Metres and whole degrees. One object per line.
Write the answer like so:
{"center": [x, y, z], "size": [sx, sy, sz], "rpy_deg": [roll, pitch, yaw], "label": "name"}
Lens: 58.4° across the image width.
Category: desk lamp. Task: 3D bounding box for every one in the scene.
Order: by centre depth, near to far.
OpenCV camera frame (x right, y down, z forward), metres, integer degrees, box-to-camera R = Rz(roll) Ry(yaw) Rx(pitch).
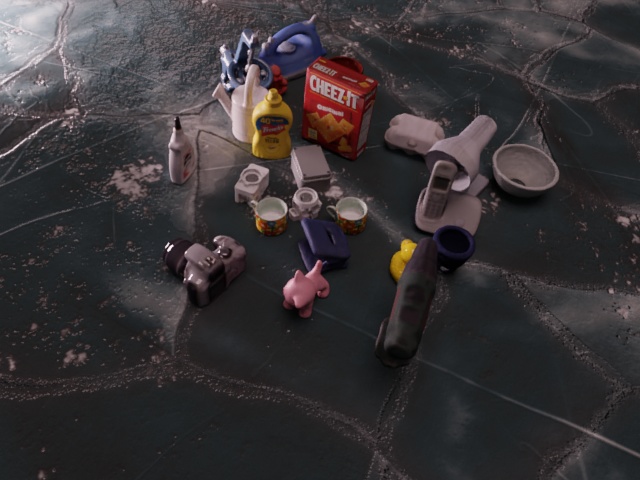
{"center": [0.332, -0.178, 1.340], "size": [0.117, 0.213, 0.204], "rpy_deg": [35, 55, 21], "label": "desk lamp"}

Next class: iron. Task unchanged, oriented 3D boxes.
{"center": [-0.099, -0.545, 1.633], "size": [0.259, 0.141, 0.118], "rpy_deg": [-34, 62, -29], "label": "iron"}

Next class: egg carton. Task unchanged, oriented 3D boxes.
{"center": [0.247, -0.270, 1.498], "size": [0.150, 0.069, 0.107], "rpy_deg": [18, 51, 8], "label": "egg carton"}

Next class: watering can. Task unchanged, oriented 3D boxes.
{"center": [-0.178, -0.345, 1.426], "size": [0.173, 0.194, 0.101], "rpy_deg": [-5, 52, -11], "label": "watering can"}

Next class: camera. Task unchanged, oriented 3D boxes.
{"center": [-0.242, 0.038, 1.167], "size": [0.136, 0.101, 0.143], "rpy_deg": [32, 54, 19], "label": "camera"}

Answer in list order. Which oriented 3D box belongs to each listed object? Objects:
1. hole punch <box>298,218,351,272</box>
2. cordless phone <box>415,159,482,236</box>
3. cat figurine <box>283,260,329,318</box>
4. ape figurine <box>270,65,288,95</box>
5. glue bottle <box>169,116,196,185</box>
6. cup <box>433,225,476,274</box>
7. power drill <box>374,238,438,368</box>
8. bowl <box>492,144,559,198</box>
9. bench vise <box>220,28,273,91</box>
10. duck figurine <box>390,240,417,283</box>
{"center": [0.011, 0.004, 1.232], "size": [0.101, 0.091, 0.108], "rpy_deg": [-12, 53, -16], "label": "hole punch"}
{"center": [0.299, -0.094, 1.286], "size": [0.147, 0.185, 0.094], "rpy_deg": [10, 50, 2], "label": "cordless phone"}
{"center": [-0.030, 0.094, 1.136], "size": [0.067, 0.118, 0.128], "rpy_deg": [28, 53, 16], "label": "cat figurine"}
{"center": [-0.127, -0.437, 1.574], "size": [0.078, 0.092, 0.076], "rpy_deg": [-7, 52, -12], "label": "ape figurine"}
{"center": [-0.320, -0.212, 1.314], "size": [0.037, 0.173, 0.078], "rpy_deg": [17, 51, 7], "label": "glue bottle"}
{"center": [0.269, 0.034, 1.236], "size": [0.118, 0.095, 0.091], "rpy_deg": [-21, 56, -22], "label": "cup"}
{"center": [0.162, 0.135, 1.067], "size": [0.075, 0.208, 0.230], "rpy_deg": [16, 51, 6], "label": "power drill"}
{"center": [0.505, -0.161, 1.437], "size": [0.167, 0.075, 0.167], "rpy_deg": [4, 51, -4], "label": "bowl"}
{"center": [-0.211, -0.468, 1.505], "size": [0.207, 0.220, 0.122], "rpy_deg": [32, 54, 19], "label": "bench vise"}
{"center": [0.193, 0.048, 1.222], "size": [0.077, 0.086, 0.104], "rpy_deg": [-5, 52, -11], "label": "duck figurine"}
